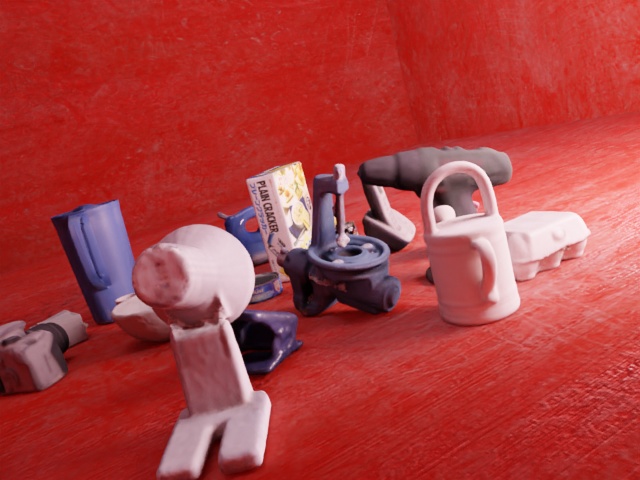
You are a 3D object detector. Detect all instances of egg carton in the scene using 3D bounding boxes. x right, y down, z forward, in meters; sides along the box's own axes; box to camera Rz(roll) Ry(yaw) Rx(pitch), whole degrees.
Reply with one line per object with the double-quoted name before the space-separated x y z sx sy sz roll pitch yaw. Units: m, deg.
"egg carton" 0.310 0.005 0.834 0.151 0.069 0.107 -20 12 -24

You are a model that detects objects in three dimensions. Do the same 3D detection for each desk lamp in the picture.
"desk lamp" -0.120 0.094 0.583 0.118 0.214 0.203 -15 11 0

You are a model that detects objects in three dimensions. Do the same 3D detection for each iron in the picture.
"iron" -0.119 -0.031 1.386 0.259 0.141 0.118 -18 12 -17

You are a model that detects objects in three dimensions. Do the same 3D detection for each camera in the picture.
"camera" -0.471 0.176 0.932 0.142 0.101 0.137 -10 12 23

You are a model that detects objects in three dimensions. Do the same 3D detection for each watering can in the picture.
"watering can" 0.177 -0.002 0.720 0.101 0.194 0.172 -20 12 -23

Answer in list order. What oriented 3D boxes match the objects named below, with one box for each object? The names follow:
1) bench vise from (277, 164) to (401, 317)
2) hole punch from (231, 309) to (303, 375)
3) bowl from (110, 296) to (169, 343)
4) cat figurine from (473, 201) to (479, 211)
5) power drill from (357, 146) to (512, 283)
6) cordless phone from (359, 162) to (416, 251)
"bench vise" 0.003 0.006 0.839 0.206 0.220 0.122 -10 13 25
"hole punch" -0.091 0.118 0.749 0.108 0.091 0.101 -8 13 31
"bowl" -0.257 0.127 0.965 0.167 0.075 0.167 -14 11 3
"cat figurine" 0.230 -0.036 1.016 0.067 0.118 0.127 -19 12 -18
"power drill" 0.188 -0.045 0.880 0.229 0.208 0.075 -16 11 -4
"cordless phone" 0.129 -0.075 1.165 0.094 0.185 0.148 -12 12 16
